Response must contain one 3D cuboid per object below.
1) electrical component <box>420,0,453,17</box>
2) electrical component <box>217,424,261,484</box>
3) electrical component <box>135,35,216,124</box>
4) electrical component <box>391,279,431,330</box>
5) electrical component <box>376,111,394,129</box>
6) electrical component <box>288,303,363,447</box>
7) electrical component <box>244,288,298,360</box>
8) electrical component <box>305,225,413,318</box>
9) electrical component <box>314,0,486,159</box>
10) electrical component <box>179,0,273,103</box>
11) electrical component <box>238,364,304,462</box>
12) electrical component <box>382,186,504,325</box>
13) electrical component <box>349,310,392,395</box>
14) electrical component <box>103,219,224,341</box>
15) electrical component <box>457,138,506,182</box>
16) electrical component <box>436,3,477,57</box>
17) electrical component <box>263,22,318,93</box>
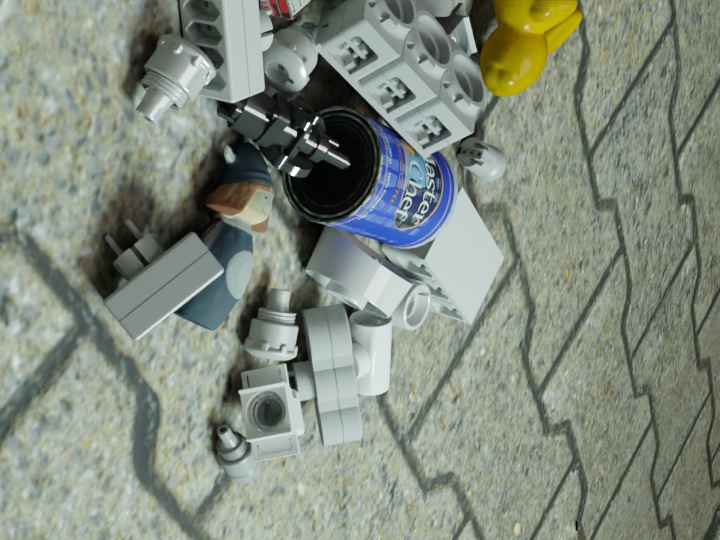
[{"bbox_3d":[0.044,-0.277,0.976,0.100,0.048,0.099,-19,120,-51],"label":"electrical component"},{"bbox_3d":[-0.112,0.162,0.962,0.035,0.035,0.061,-50,138,-31],"label":"electrical component"},{"bbox_3d":[-0.138,-0.135,0.779,0.062,0.048,0.048,-57,145,-10],"label":"electrical component"},{"bbox_3d":[0.041,0.032,1.115,0.055,0.047,0.055,-29,128,-47],"label":"electrical component"},{"bbox_3d":[0.026,-0.170,1.003,0.043,0.043,0.081,-64,146,-13],"label":"electrical component"},{"bbox_3d":[-0.043,0.103,1.018,0.074,0.052,0.138,-9,109,-8],"label":"electrical component"},{"bbox_3d":[-0.076,0.048,0.955,0.048,0.048,0.062,11,88,-57],"label":"electrical component"},{"bbox_3d":[0.000,0.000,0.999,0.064,0.099,0.099,-60,145,-8],"label":"electrical component"},{"bbox_3d":[0.038,-0.182,0.917,0.150,0.062,0.089,41,41,-33],"label":"electrical component"},{"bbox_3d":[-0.092,-0.180,0.821,0.076,0.047,0.083,-33,130,-45],"label":"electrical component"},{"bbox_3d":[-0.077,0.129,0.967,0.064,0.042,0.081,44,36,-74],"label":"electrical component"},{"bbox_3d":[0.088,-0.019,1.146,0.089,0.062,0.150,-62,146,-16],"label":"electrical component"},{"bbox_3d":[-0.002,0.088,1.080,0.079,0.044,0.077,-22,122,-46],"label":"electrical component"},{"bbox_3d":[-0.157,-0.002,0.798,0.083,0.047,0.075,-39,94,-10],"label":"electrical component"},{"bbox_3d":[0.134,-0.123,1.188,0.046,0.040,0.040,23,86,-51],"label":"electrical component"},{"bbox_3d":[0.070,-0.216,1.029,0.081,0.064,0.042,-53,141,-28],"label":"electrical component"},{"bbox_3d":[-0.054,-0.179,0.882,0.062,0.048,0.048,-58,146,-37],"label":"electrical component"}]
